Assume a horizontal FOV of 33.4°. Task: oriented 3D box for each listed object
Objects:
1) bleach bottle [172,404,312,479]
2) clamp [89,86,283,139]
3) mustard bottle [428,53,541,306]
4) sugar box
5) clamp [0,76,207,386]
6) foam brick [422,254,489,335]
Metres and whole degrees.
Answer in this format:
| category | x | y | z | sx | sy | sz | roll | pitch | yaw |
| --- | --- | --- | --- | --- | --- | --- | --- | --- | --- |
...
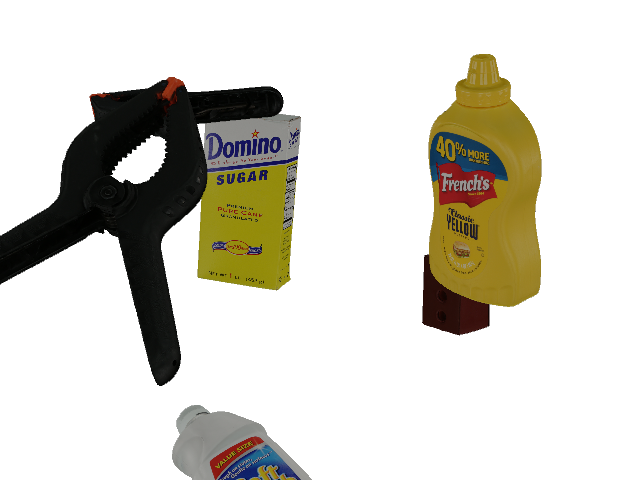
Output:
| category | x | y | z | sx | sy | sz | roll | pitch | yaw |
| --- | --- | --- | --- | --- | --- | --- | --- | --- | --- |
| bleach bottle | -0.053 | 0.204 | 0.810 | 0.102 | 0.068 | 0.251 | -19 | 32 | -25 |
| clamp | -0.118 | -0.107 | 0.879 | 0.172 | 0.039 | 0.120 | 16 | 24 | 42 |
| mustard bottle | 0.126 | -0.049 | 0.828 | 0.058 | 0.192 | 0.096 | -21 | 30 | -33 |
| sugar box | -0.074 | -0.043 | 1.094 | 0.093 | 0.176 | 0.048 | 8 | 16 | 16 |
| clamp | -0.121 | -0.013 | 0.663 | 0.165 | 0.209 | 0.036 | 22 | -29 | 16 |
| foam brick | 0.142 | 0.052 | 1.109 | 0.051 | 0.078 | 0.053 | -14 | 20 | -42 |
